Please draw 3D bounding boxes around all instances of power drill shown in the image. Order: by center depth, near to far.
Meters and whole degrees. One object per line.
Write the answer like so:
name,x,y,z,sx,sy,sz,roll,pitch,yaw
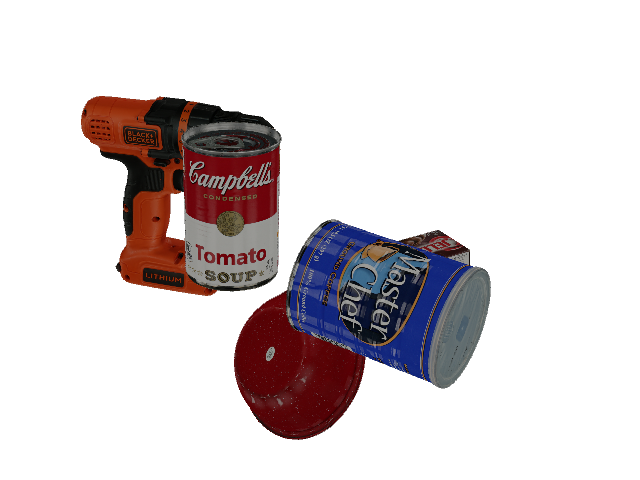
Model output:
power drill,-0.127,-0.043,0.997,0.184,0.188,0.057,9,30,16

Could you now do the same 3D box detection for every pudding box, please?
pudding box,0.154,0.026,1.593,0.113,0.039,0.090,-17,26,-20

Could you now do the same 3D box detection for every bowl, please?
bowl,-0.035,0.117,1.075,0.162,0.162,0.055,0,-14,39

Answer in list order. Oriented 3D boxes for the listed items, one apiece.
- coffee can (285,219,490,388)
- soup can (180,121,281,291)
coffee can,0.057,0.051,0.891,0.140,0.103,0.102,19,9,26
soup can,-0.062,-0.024,0.742,0.068,0.102,0.068,2,23,-1
